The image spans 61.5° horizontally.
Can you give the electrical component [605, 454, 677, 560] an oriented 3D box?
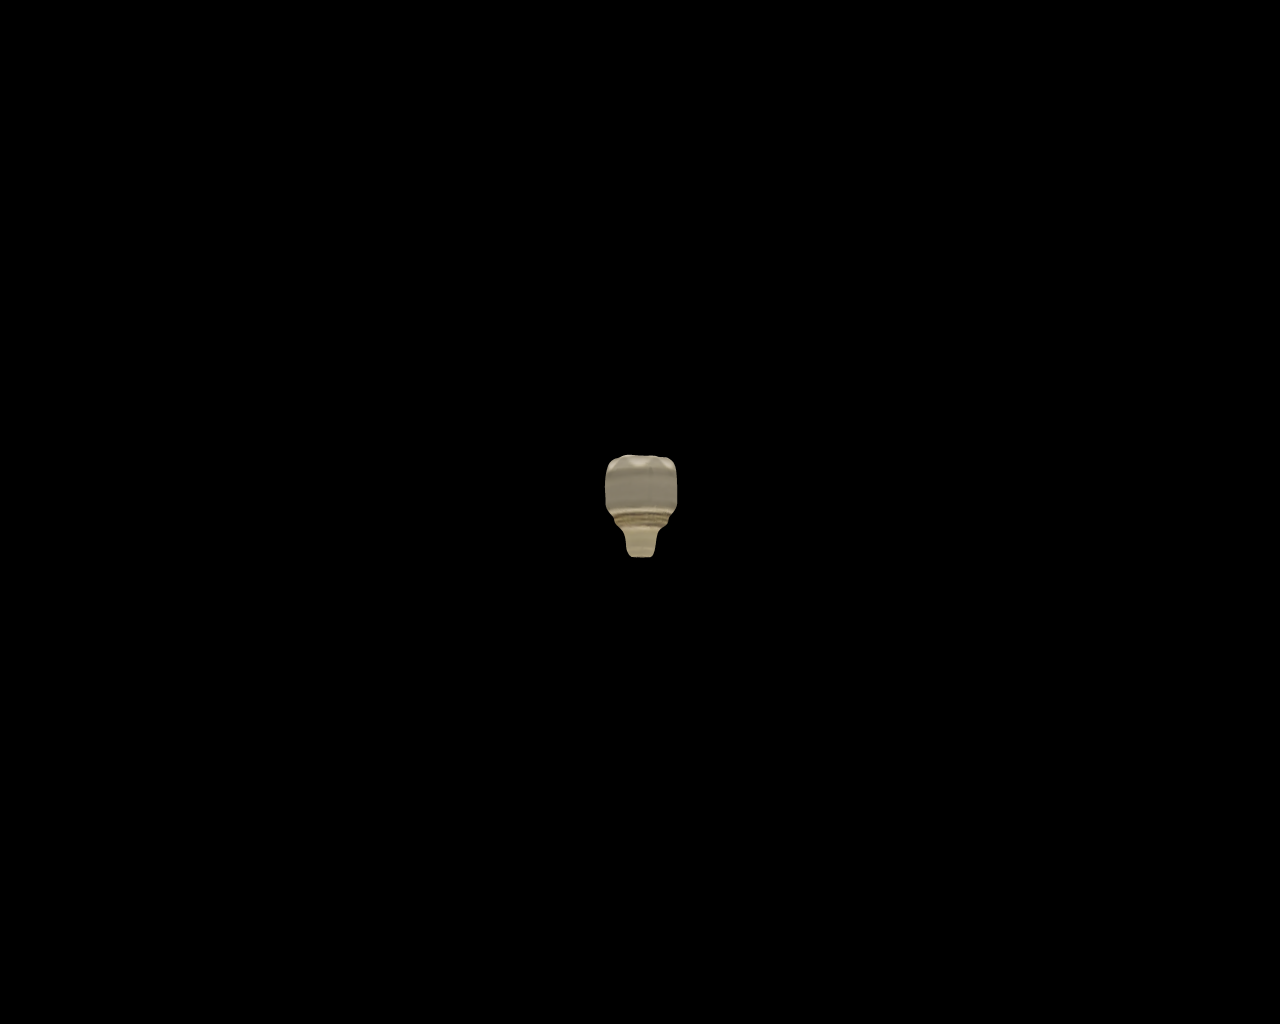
[{"bbox_3d":[0.001,-0.003,0.650,0.043,0.062,0.043,0,-7,0],"label":"electrical component"}]
